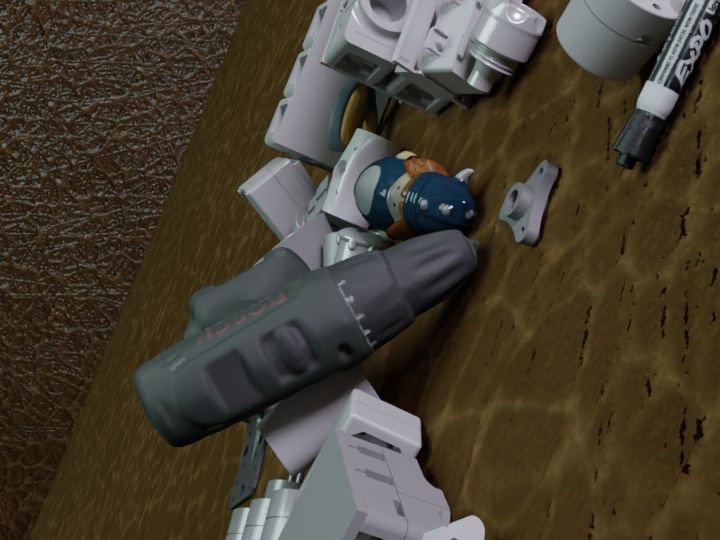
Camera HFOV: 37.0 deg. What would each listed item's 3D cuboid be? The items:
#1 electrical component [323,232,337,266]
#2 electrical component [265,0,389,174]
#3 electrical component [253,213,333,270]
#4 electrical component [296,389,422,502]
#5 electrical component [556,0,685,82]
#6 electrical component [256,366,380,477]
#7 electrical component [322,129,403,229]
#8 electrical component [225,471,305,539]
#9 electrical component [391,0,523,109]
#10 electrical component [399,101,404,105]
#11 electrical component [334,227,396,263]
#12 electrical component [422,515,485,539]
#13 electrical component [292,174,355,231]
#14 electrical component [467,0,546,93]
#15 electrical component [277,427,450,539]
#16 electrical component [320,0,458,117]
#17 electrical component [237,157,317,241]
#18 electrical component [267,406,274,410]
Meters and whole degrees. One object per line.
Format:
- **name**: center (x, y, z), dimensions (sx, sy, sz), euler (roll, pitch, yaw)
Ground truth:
- **electrical component**: center (-0.014, 0.007, 0.872), dimensions (0.044, 0.044, 0.065), euler (144, 140, -62)
- **electrical component**: center (-0.022, -0.175, 1.047), dimensions (0.150, 0.089, 0.062), euler (-68, 16, -1)
- **electrical component**: center (-0.059, 0.000, 0.927), dimensions (0.099, 0.064, 0.099), euler (-29, 7, 4)
- **electrical component**: center (-0.001, 0.117, 0.675), dimensions (0.083, 0.047, 0.075), euler (-63, 6, 17)
- **electrical component**: center (0.134, -0.131, 0.554), dimensions (0.047, 0.055, 0.055), euler (123, 161, -45)
- **electrical component**: center (-0.025, 0.106, 0.739), dimensions (0.077, 0.043, 0.079), euler (-35, -21, -8)
- **electrical component**: center (-0.002, -0.081, 0.942), dimensions (0.077, 0.043, 0.079), euler (-66, 15, 3)
- **electrical component**: center (-0.051, 0.170, 0.755), dimensions (0.138, 0.052, 0.073), euler (-40, 32, 59)
- **electrical component**: center (0.081, -0.189, 0.779), dimensions (0.063, 0.079, 0.121), euler (12, 79, 51)
- **electrical component**: center (0.039, -0.182, 0.931), dimensions (0.066, 0.047, 0.076), euler (-157, 63, -66)
- **electrical component**: center (0.000, 0.000, 0.833), dimensions (0.048, 0.048, 0.062), euler (-140, 63, -73)
- **electrical component**: center (0.035, 0.155, 0.513), dimensions (0.055, 0.048, 0.066), euler (-37, 34, 47)
- **electrical component**: center (-0.030, -0.049, 0.991), dimensions (0.055, 0.048, 0.066), euler (-47, 26, 35)
- **electrical component**: center (0.094, -0.150, 0.726), dimensions (0.062, 0.043, 0.043), euler (-62, 17, 22)
- **electrical component**: center (-0.013, 0.180, 0.600), dimensions (0.150, 0.062, 0.089), euler (-64, 17, 14)
- **electrical component**: center (0.052, -0.233, 0.858), dimensions (0.060, 0.105, 0.186), euler (-27, 43, 66)
- **electrical component**: center (-0.064, -0.060, 1.053), dimensions (0.061, 0.096, 0.062), euler (-40, 15, -7)
- **electrical component**: center (-0.077, 0.082, 0.950), dimensions (0.096, 0.061, 0.061), euler (-124, 56, -79)
